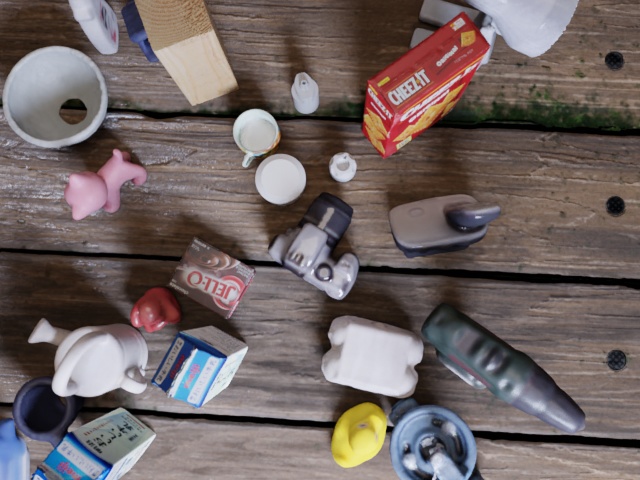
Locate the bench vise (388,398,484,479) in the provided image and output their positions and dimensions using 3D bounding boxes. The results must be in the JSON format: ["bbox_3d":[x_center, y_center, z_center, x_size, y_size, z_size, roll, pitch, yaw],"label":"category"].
[{"bbox_3d":[0.189,0.315,0.792,0.207,0.220,0.121,33,85,5],"label":"bench vise"}]

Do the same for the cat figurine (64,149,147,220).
[{"bbox_3d":[-0.346,-0.090,0.899,0.067,0.118,0.128,39,85,5],"label":"cat figurine"}]

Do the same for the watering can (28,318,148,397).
[{"bbox_3d":[-0.336,0.173,0.830,0.173,0.194,0.101,8,83,2],"label":"watering can"}]

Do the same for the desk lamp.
[{"bbox_3d":[0.256,-0.343,0.870,0.203,0.213,0.118,17,84,3],"label":"desk lamp"}]

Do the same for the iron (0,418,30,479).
[{"bbox_3d":[-0.514,0.400,0.833,0.118,0.141,0.258,-4,83,1],"label":"iron"}]

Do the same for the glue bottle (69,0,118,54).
[{"bbox_3d":[-0.366,-0.365,0.903,0.037,0.173,0.078,-9,83,0],"label":"glue bottle"}]

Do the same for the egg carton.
[{"bbox_3d":[0.081,0.179,0.885,0.150,0.069,0.107,12,84,2],"label":"egg carton"}]

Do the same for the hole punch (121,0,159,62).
[{"bbox_3d":[-0.270,-0.365,0.943,0.108,0.091,0.101,-26,84,-2],"label":"hole punch"}]

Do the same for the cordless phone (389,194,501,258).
[{"bbox_3d":[0.183,-0.031,0.850,0.147,0.185,0.094,-13,83,0],"label":"cordless phone"}]

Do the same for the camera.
[{"bbox_3d":[0.008,0.003,0.891,0.143,0.101,0.137,31,85,4],"label":"camera"}]

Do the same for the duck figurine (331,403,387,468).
[{"bbox_3d":[0.060,0.300,0.863,0.077,0.086,0.104,39,85,5],"label":"duck figurine"}]

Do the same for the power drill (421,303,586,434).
[{"bbox_3d":[0.242,0.176,0.813,0.229,0.208,0.076,36,85,5],"label":"power drill"}]

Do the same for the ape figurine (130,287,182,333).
[{"bbox_3d":[-0.257,0.110,0.887,0.077,0.092,0.076,13,84,3],"label":"ape figurine"}]

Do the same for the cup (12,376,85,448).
[{"bbox_3d":[-0.394,0.261,0.870,0.091,0.095,0.118,-27,84,-2],"label":"cup"}]

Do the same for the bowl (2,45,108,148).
[{"bbox_3d":[-0.419,-0.224,0.937,0.167,0.075,0.167,0,83,1],"label":"bowl"}]
